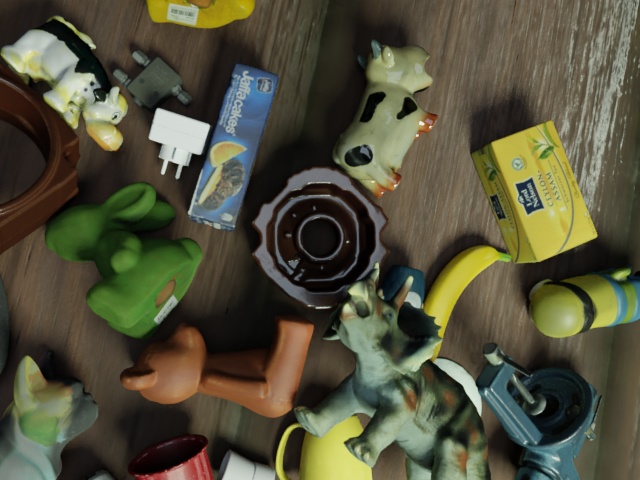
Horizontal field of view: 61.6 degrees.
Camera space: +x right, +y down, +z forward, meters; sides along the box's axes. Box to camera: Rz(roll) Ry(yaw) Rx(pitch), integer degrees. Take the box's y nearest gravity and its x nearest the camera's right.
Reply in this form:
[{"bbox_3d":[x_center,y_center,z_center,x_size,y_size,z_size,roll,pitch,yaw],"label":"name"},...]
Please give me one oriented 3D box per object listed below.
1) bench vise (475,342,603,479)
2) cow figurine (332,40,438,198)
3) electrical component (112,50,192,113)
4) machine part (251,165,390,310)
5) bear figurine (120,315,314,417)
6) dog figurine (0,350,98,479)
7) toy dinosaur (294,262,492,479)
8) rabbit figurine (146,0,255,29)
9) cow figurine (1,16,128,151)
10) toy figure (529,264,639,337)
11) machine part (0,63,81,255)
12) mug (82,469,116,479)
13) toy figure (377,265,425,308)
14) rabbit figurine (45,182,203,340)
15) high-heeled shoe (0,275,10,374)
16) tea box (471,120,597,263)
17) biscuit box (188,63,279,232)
[{"bbox_3d":[0.258,0.230,0.666,0.223,0.129,0.240,-45,111,-17],"label":"bench vise"},{"bbox_3d":[0.083,-0.168,0.701,0.127,0.085,0.195,32,82,-11],"label":"cow figurine"},{"bbox_3d":[-0.212,-0.195,0.684,0.094,0.021,0.063,41,81,-5],"label":"electrical component"},{"bbox_3d":[-0.001,-0.002,0.686,0.179,0.056,0.179,0,87,-9],"label":"machine part"},{"bbox_3d":[-0.119,0.135,0.629,0.196,0.120,0.132,15,80,-2],"label":"bear figurine"},{"bbox_3d":[-0.355,0.230,0.590,0.192,0.108,0.219,8,80,-5],"label":"dog figurine"},{"bbox_3d":[0.118,0.204,0.609,0.192,0.131,0.404,-47,107,-24],"label":"toy dinosaur"},{"bbox_3d":[-0.137,-0.363,0.667,0.162,0.122,0.173,-1,67,-12],"label":"rabbit figurine"},{"bbox_3d":[-0.288,-0.188,0.652,0.167,0.068,0.098,42,75,-5],"label":"cow figurine"},{"bbox_3d":[0.368,0.080,0.720,0.180,0.089,0.082,-7,80,-7],"label":"toy figure"},{"bbox_3d":[-0.386,-0.090,0.580,0.201,0.087,0.201,45,54,-4],"label":"machine part"},{"bbox_3d":[-0.247,0.319,0.600,0.081,0.109,0.107,-25,81,-18],"label":"mug"},{"bbox_3d":[0.093,0.110,0.692,0.064,0.057,0.154,14,85,10],"label":"toy figure"},{"bbox_3d":[-0.235,0.007,0.622,0.170,0.121,0.159,32,78,10],"label":"rabbit figurine"},{"bbox_3d":[-0.448,0.157,0.615,0.145,0.086,0.249,-10,55,31],"label":"high-heeled shoe"},{"bbox_3d":[0.288,-0.063,0.730,0.098,0.068,0.169,-23,90,-11],"label":"tea box"},{"bbox_3d":[-0.107,-0.115,0.674,0.059,0.063,0.202,16,84,-8],"label":"biscuit box"}]
